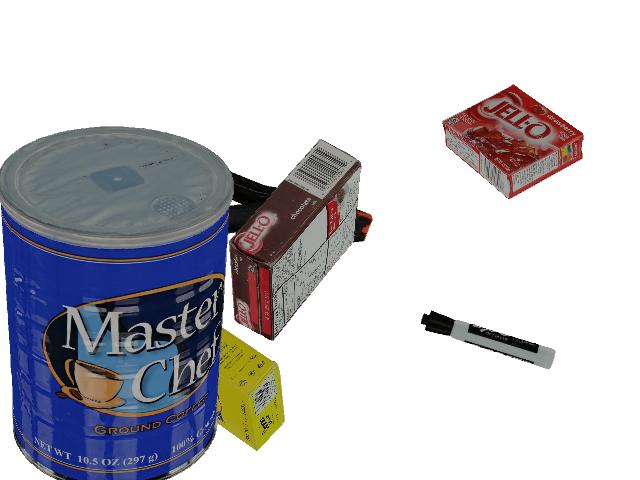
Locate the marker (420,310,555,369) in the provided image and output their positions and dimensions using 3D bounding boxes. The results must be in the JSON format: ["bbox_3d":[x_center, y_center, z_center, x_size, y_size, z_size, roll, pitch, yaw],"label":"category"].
[{"bbox_3d":[0.149,0.088,0.954,0.121,0.020,0.020,18,2,5],"label":"marker"}]

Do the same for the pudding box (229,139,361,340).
[{"bbox_3d":[-0.017,0.000,0.733,0.039,0.113,0.090,30,-33,19],"label":"pudding box"}]

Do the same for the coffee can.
[{"bbox_3d":[-0.096,0.031,0.505,0.102,0.140,0.103,5,31,-3],"label":"coffee can"}]

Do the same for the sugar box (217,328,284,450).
[{"bbox_3d":[-0.113,0.102,0.933,0.176,0.093,0.048,27,54,24],"label":"sugar box"}]

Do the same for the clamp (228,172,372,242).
[{"bbox_3d":[-0.041,-0.029,1.084,0.209,0.036,0.164,14,20,-18],"label":"clamp"}]

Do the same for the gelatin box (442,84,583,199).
[{"bbox_3d":[0.151,-0.081,0.847,0.073,0.030,0.089,-28,46,-15],"label":"gelatin box"}]
